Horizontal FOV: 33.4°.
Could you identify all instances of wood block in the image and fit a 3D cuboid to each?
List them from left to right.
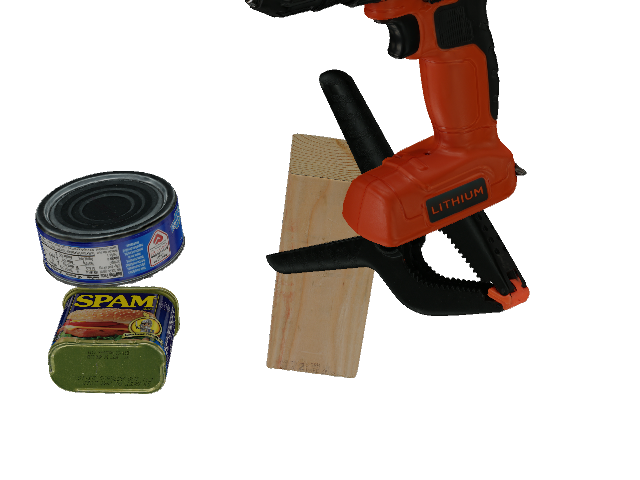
[{"bbox_3d":[0.005,0.016,1.001,0.090,0.206,0.091,7,28,-2],"label":"wood block"}]

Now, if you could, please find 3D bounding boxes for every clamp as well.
[{"bbox_3d":[0.055,-0.018,0.748,0.210,0.165,0.036,25,26,33],"label":"clamp"}]

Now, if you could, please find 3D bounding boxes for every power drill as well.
[{"bbox_3d":[0.045,-0.093,0.573,0.184,0.188,0.057,-21,36,-24],"label":"power drill"}]

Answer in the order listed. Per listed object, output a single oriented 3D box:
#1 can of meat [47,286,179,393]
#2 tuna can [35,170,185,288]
[{"bbox_3d":[-0.175,0.085,0.907,0.102,0.057,0.084,1,30,-1],"label":"can of meat"},{"bbox_3d":[-0.126,-0.009,0.639,0.086,0.034,0.086,-3,31,2],"label":"tuna can"}]
